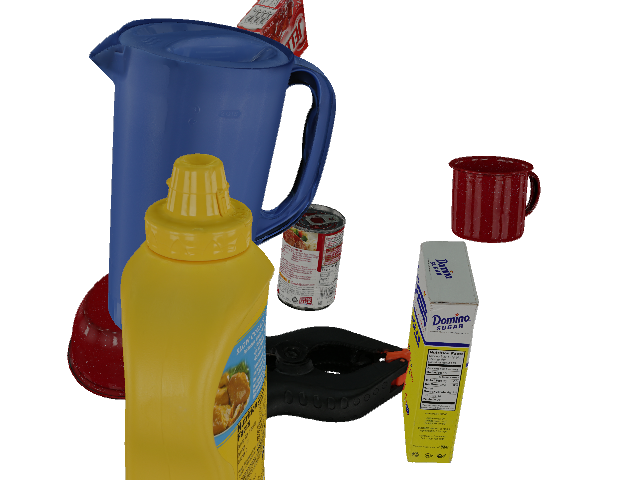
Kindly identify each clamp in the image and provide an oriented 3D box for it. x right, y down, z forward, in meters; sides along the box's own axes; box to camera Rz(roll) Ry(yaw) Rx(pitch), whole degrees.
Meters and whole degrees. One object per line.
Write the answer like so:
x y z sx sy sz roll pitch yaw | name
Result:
-0.025 0.091 0.672 0.171 0.039 0.120 2 38 -6 | clamp

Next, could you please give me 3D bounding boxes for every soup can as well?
-0.011 0.019 1.192 0.068 0.102 0.068 5 27 -3 | soup can

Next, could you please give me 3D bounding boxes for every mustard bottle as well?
-0.049 0.058 0.435 0.058 0.192 0.096 8 24 10 | mustard bottle

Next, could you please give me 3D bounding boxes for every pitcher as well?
-0.092 -0.043 0.836 0.149 0.243 0.144 21 26 25 | pitcher

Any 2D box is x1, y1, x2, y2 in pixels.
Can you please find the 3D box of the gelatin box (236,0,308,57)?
-0.043 -0.193 1.011 0.030 0.073 0.089 13 46 20 | gelatin box

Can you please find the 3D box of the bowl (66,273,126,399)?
-0.170 0.071 1.003 0.162 0.055 0.162 -9 42 8 | bowl

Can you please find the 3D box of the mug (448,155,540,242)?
0.199 -0.048 1.201 0.117 0.081 0.093 -9 19 -31 | mug

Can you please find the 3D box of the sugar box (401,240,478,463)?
0.099 0.097 0.918 0.048 0.176 0.093 0 32 -1 | sugar box
